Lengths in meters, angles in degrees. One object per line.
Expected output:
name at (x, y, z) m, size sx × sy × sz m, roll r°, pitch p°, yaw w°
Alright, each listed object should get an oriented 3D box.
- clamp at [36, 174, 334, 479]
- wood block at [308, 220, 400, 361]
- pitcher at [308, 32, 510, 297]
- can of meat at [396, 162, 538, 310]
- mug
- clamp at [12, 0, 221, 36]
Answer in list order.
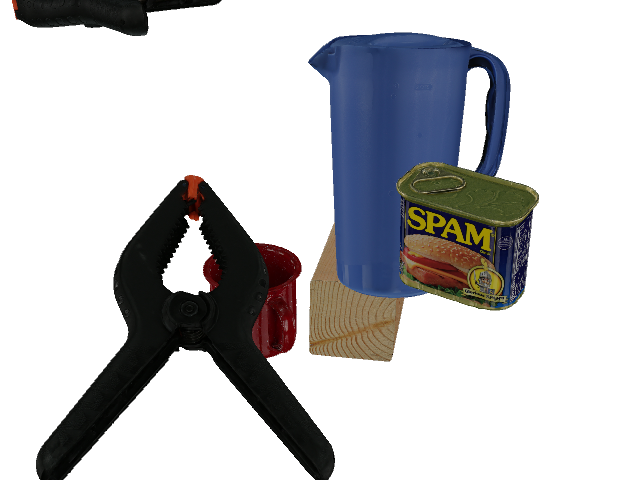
clamp at (-0.068, 0.054, 0.640) m, size 0.164 × 0.210 × 0.036 m, roll 6°, pitch -33°, yaw -2°
wood block at (0.048, 0.045, 1.196) m, size 0.091 × 0.090 × 0.206 m, roll 4°, pitch 23°, yaw 8°
pitcher at (0.082, -0.074, 1.015) m, size 0.149 × 0.243 × 0.144 m, roll 13°, pitch 21°, yaw 37°
can of meat at (0.107, -0.002, 0.801) m, size 0.102 × 0.084 × 0.057 m, roll 18°, pitch 38°, yaw 27°
mug at (-0.057, 0.065, 1.014) m, size 0.093 × 0.081 × 0.117 m, roll -19°, pitch 34°, yaw -30°
clamp at (-0.161, -0.186, 0.824) m, size 0.172 × 0.039 × 0.120 m, roll 14°, pitch 24°, yaw 32°
